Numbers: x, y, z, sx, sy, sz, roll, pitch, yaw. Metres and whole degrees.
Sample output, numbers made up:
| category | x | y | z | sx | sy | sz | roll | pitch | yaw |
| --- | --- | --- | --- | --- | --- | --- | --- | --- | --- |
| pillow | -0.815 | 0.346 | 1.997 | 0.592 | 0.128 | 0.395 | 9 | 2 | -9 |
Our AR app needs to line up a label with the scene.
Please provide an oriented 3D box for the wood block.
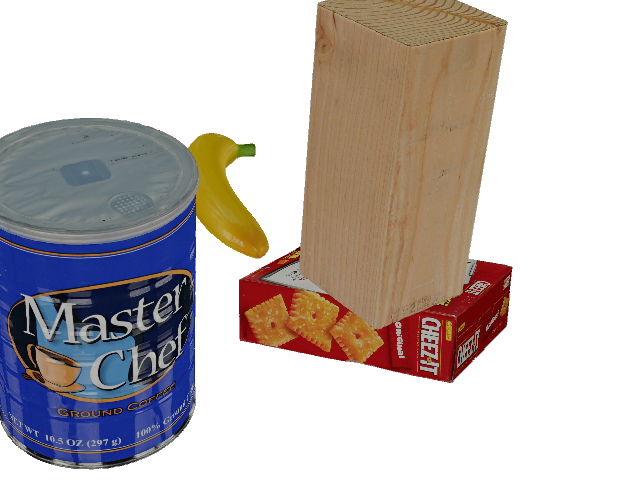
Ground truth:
| category | x | y | z | sx | sy | sz | roll | pitch | yaw |
| --- | --- | --- | --- | --- | --- | --- | --- | --- | --- |
| wood block | 0.051 | -0.057 | 0.729 | 0.090 | 0.206 | 0.091 | -19 | 38 | -34 |

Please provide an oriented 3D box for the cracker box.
| category | x | y | z | sx | sy | sz | roll | pitch | yaw |
| --- | --- | --- | --- | --- | --- | --- | --- | --- | --- |
| cracker box | 0.054 | 0.061 | 1.010 | 0.214 | 0.072 | 0.164 | 9 | 19 | 26 |

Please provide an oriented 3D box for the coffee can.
| category | x | y | z | sx | sy | sz | roll | pitch | yaw |
| --- | --- | --- | --- | --- | --- | --- | --- | --- | --- |
| coffee can | -0.111 | 0.025 | 0.522 | 0.103 | 0.140 | 0.103 | 3 | 34 | -2 |

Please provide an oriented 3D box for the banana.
| category | x | y | z | sx | sy | sz | roll | pitch | yaw |
| --- | --- | --- | --- | --- | --- | --- | --- | --- | --- |
| banana | -0.082 | -0.047 | 0.895 | 0.069 | 0.037 | 0.198 | 3 | 31 | -9 |
